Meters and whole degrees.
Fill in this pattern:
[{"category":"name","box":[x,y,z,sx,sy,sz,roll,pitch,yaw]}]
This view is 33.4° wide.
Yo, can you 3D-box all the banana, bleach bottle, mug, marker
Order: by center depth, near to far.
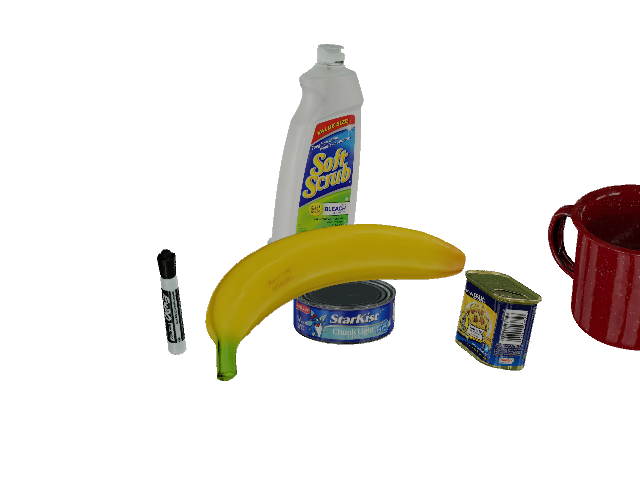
[{"category":"banana","box":[0.001,0.024,0.667,0.197,0.070,0.037,-23,-16,-30]},{"category":"mug","box":[0.204,0.015,0.723,0.117,0.081,0.093,26,41,38]},{"category":"marker","box":[-0.153,0.063,1.098,0.020,0.121,0.020,-2,29,1]},{"category":"bleach bottle","box":[-0.004,-0.100,1.239,0.102,0.251,0.068,-3,20,-21]}]

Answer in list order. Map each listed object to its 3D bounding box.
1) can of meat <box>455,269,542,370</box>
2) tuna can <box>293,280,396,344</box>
[{"category":"can of meat","box":[0.195,0.088,1.186,0.057,0.084,0.102,4,15,-20]},{"category":"tuna can","box":[0.019,0.057,0.886,0.086,0.034,0.086,0,16,0]}]
